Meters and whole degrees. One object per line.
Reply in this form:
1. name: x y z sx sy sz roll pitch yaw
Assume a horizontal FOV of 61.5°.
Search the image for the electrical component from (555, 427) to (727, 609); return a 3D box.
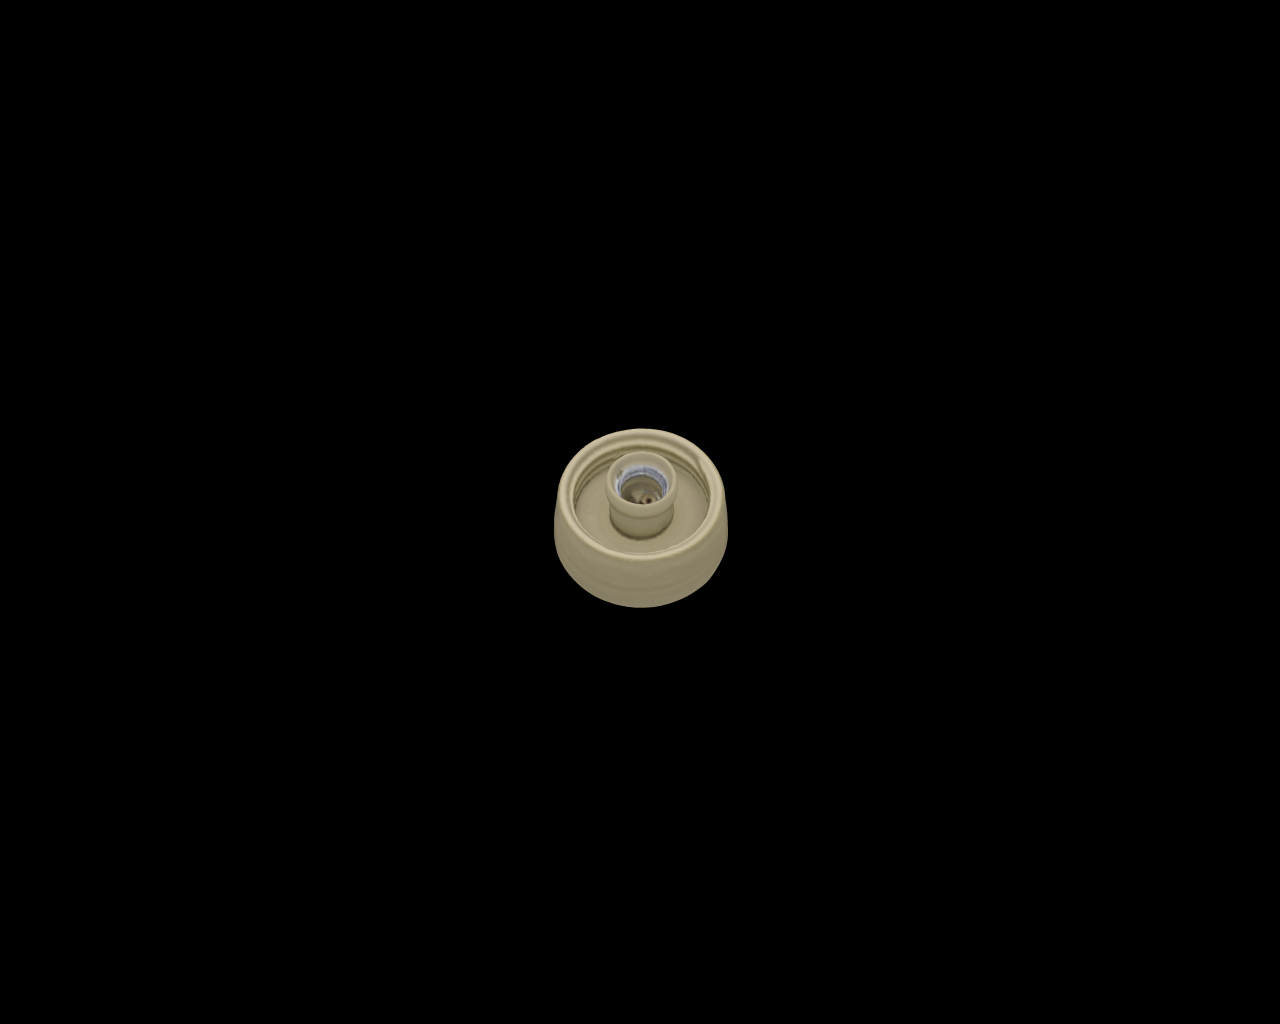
1. electrical component: 0.001 -0.003 0.650 0.108 0.108 0.060 0 -36 0
